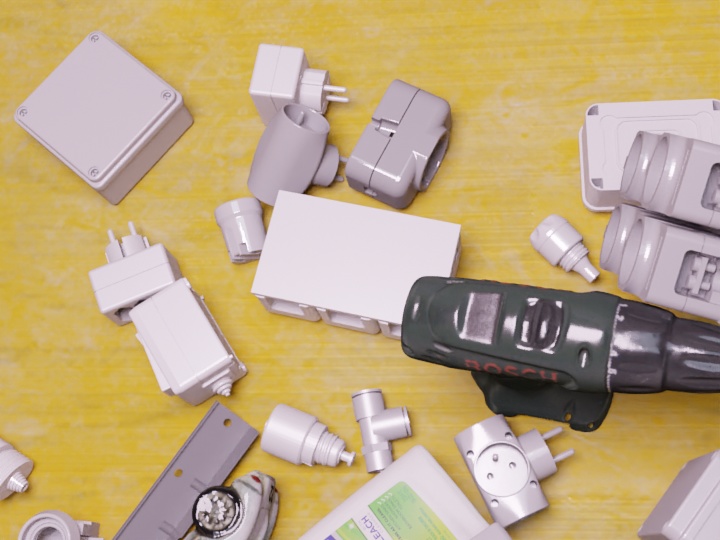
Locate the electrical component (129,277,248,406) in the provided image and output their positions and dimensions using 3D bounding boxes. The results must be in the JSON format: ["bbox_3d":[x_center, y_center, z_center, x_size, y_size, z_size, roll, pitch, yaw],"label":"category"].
[{"bbox_3d":[-0.137,0.066,0.864,0.061,0.061,0.096,-32,73,-4],"label":"electrical component"}]

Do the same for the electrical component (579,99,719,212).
[{"bbox_3d":[0.237,-0.090,0.871,0.113,0.057,0.078,-1,73,6],"label":"electrical component"}]

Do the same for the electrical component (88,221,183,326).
[{"bbox_3d":[-0.190,-0.004,0.898,0.066,0.047,0.076,-22,72,-1],"label":"electrical component"}]

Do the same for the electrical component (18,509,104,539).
[{"bbox_3d":[-0.235,0.212,0.834,0.066,0.055,0.048,2,74,7],"label":"electrical component"}]

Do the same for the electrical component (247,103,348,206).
[{"bbox_3d":[-0.044,-0.092,0.901,0.079,0.077,0.043,11,34,-28],"label":"electrical component"}]

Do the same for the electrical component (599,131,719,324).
[{"bbox_3d":[0.217,-0.037,0.742,0.060,0.186,0.105,15,99,3],"label":"electrical component"}]

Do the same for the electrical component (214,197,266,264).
[{"bbox_3d":[-0.098,-0.032,0.901,0.040,0.040,0.046,-17,78,1],"label":"electrical component"}]

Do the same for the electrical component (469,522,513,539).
[{"bbox_3d":[0.084,0.251,0.756,0.109,0.108,0.056,-33,34,-4],"label":"electrical component"}]

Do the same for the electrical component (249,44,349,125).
[{"bbox_3d":[-0.048,-0.153,0.918,0.077,0.065,0.047,8,74,9],"label":"electrical component"}]

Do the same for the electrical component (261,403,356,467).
[{"bbox_3d":[-0.041,0.134,0.844,0.078,0.040,0.040,20,77,12],"label":"electrical component"}]

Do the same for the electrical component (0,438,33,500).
[{"bbox_3d":[-0.301,0.154,0.865,0.081,0.043,0.043,29,78,14],"label":"electrical component"}]

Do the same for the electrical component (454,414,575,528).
[{"bbox_3d":[0.124,0.146,0.819,0.079,0.044,0.077,-25,72,-2],"label":"electrical component"}]

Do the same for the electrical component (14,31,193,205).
[{"bbox_3d":[-0.222,-0.133,0.936,0.109,0.056,0.108,39,81,15],"label":"electrical component"}]

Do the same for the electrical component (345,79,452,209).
[{"bbox_3d":[0.036,-0.103,0.899,0.059,0.053,0.095,26,78,13],"label":"electrical component"}]

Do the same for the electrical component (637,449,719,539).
[{"bbox_3d":[0.247,0.176,0.761,0.057,0.113,0.078,36,80,12],"label":"electrical component"}]

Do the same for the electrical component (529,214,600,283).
[{"bbox_3d":[0.168,-0.015,0.868,0.035,0.035,0.061,-42,76,-7],"label":"electrical component"}]

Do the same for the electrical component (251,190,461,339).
[{"bbox_3d":[0.000,0.000,0.868,0.150,0.061,0.089,11,75,10],"label":"electrical component"}]
